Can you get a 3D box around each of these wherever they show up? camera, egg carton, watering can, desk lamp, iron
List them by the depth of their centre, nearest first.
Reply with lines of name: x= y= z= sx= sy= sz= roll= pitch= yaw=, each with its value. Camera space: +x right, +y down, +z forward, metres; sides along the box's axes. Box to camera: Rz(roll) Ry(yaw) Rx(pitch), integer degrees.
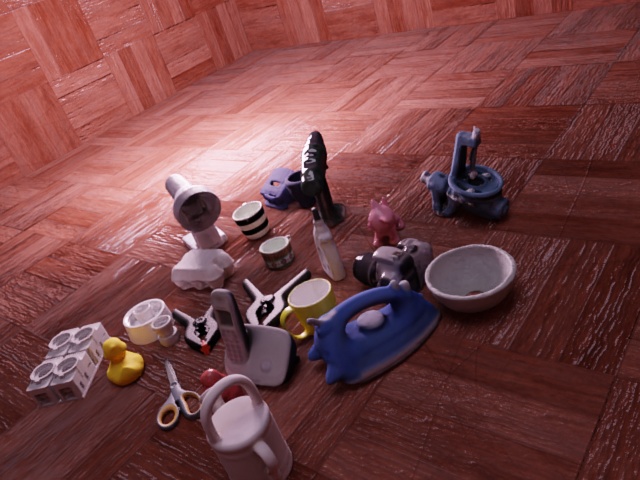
watering can: x=-0.122 y=0.280 z=0.852 sx=0.172 sy=0.194 sz=0.101 roll=3 pitch=36 yaw=33
iron: x=0.096 y=0.141 z=1.012 sx=0.259 sy=0.142 sz=0.118 roll=-27 pitch=31 yaw=-15
camera: x=0.143 y=0.051 z=1.176 sx=0.136 sy=0.101 sz=0.143 roll=13 pitch=42 yaw=42
egg carton: x=-0.288 y=0.074 z=1.410 sx=0.150 sy=0.069 sz=0.107 roll=-2 pitch=34 yaw=26
desk lamp: x=-0.334 y=-0.066 z=1.521 sx=0.118 sy=0.214 sz=0.202 roll=-31 pitch=32 yaw=-20

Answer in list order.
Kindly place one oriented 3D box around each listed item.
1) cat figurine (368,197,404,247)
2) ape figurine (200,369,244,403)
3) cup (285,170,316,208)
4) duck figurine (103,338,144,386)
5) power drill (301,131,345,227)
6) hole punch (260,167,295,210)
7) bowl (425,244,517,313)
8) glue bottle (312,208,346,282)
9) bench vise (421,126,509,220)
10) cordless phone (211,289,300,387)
cat figurine: x=0.147 y=-0.051 z=1.324 sx=0.067 sy=0.118 sz=0.128 roll=-7 pitch=32 yaw=19
ape figurine: x=-0.182 y=0.264 z=1.013 sx=0.076 sy=0.092 sz=0.078 roll=-10 pitch=31 yaw=15
cup: x=-0.032 y=-0.138 z=1.592 sx=0.117 sy=0.095 sz=0.092 roll=5 pitch=38 yaw=35
duck figurine: x=-0.415 y=0.244 z=1.184 sx=0.078 sy=0.086 sz=0.104 roll=-31 pitch=32 yaw=-20
power drill: x=0.002 y=-0.149 z=1.475 sx=0.075 sy=0.209 sz=0.229 roll=-12 pitch=31 yaw=12
hole punch: x=-0.116 y=-0.151 z=1.663 sx=0.101 sy=0.091 sz=0.108 roll=-38 pitch=35 yaw=-29
bowl: x=0.284 y=0.084 z=1.068 sx=0.167 sy=0.075 sz=0.167 roll=-14 pitch=30 yaw=9
glue bottle: x=0.011 y=0.004 z=1.252 sx=0.037 sy=0.173 sz=0.078 roll=-25 pitch=31 yaw=-11
bench vise: x=0.310 y=-0.146 z=1.286 sx=0.206 sy=0.220 sz=0.122 roll=0 pitch=35 yaw=29
cordless phone: x=-0.125 y=0.173 z=1.039 sx=0.147 sy=0.185 sz=0.094 roll=0 pitch=35 yaw=29
